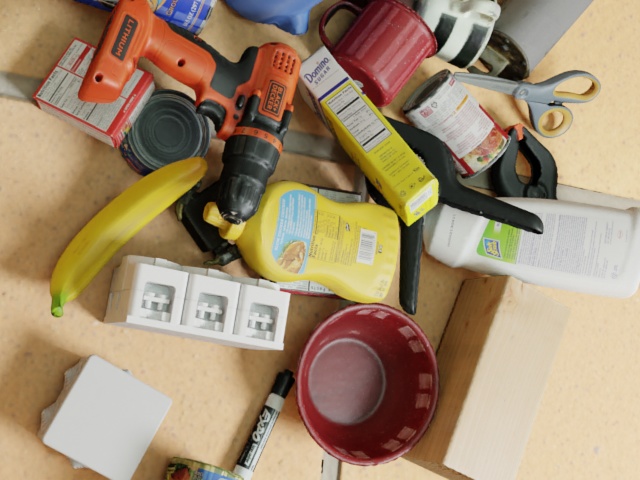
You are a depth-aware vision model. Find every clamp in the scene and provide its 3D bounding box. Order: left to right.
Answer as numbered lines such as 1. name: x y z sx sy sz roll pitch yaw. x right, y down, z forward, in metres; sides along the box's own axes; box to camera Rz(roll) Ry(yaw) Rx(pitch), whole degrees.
1. clamp: 0.118 -0.048 1.096 0.164 0.036 0.210 -26 73 2
2. clamp: 0.227 -0.041 1.189 0.120 0.039 0.171 -24 92 -23

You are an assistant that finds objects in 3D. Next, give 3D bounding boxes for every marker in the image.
1. marker: -0.055 0.183 1.050 0.020 0.020 0.121 30 74 -19

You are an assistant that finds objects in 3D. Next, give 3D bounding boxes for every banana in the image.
1. banana: -0.183 -0.007 0.982 0.197 0.070 0.037 -49 133 -15

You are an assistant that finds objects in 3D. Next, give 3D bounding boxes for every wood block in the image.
1. wood block: 0.173 0.150 1.118 0.090 0.090 0.206 28 74 -20

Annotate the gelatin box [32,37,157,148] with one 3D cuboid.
1. gelatin box: -0.208 -0.137 0.987 0.089 0.030 0.073 26 72 10

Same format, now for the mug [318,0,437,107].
1. mug: 0.051 -0.199 1.100 0.117 0.093 0.081 37 75 -1

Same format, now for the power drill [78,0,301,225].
1. power drill: -0.116 -0.123 0.955 0.187 0.057 0.184 24 63 -21

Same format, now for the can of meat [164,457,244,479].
1. can of meat: -0.115 0.246 0.972 0.057 0.102 0.084 24 74 -21

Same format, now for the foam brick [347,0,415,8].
1. foam brick: 0.059 -0.272 1.127 0.078 0.051 0.053 25 75 -20

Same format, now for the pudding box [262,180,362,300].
1. pudding box: -0.007 0.001 1.079 0.089 0.039 0.113 9 84 -24

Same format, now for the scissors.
1. scissors: 0.220 -0.149 1.175 0.201 0.096 0.016 -7 44 -24

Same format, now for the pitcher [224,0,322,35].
1. pitcher: -0.004 -0.306 0.996 0.149 0.243 0.145 28 70 -25

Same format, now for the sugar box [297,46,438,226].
1. sugar box: 0.045 -0.100 1.048 0.048 0.093 0.176 -40 76 -3

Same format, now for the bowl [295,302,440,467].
1. bowl: 0.039 0.144 1.076 0.161 0.055 0.162 2 84 -24

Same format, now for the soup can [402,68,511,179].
1. soup can: 0.145 -0.124 1.143 0.102 0.069 0.068 46 69 -13

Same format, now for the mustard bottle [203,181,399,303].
1. mustard bottle: -0.020 -0.004 1.017 0.191 0.058 0.096 15 78 -24

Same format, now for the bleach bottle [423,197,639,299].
1. bleach bottle: 0.215 -0.007 1.137 0.251 0.068 0.102 11 81 -2

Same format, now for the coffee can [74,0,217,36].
1. coffee can: -0.170 -0.257 0.993 0.140 0.103 0.103 14 79 -23

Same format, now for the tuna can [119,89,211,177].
1. tuna can: -0.149 -0.101 1.026 0.086 0.034 0.086 2 84 -24
